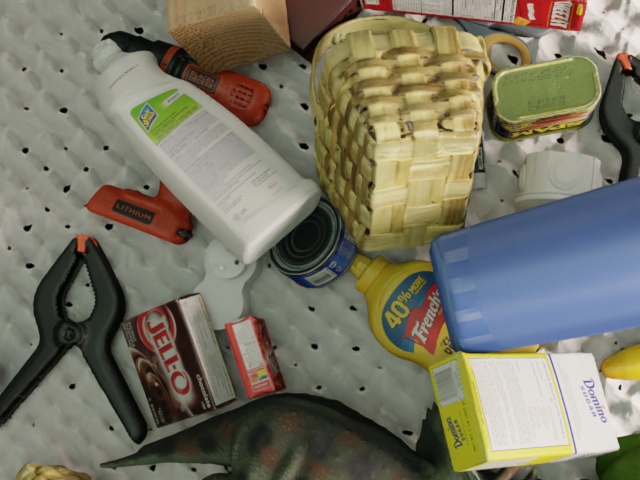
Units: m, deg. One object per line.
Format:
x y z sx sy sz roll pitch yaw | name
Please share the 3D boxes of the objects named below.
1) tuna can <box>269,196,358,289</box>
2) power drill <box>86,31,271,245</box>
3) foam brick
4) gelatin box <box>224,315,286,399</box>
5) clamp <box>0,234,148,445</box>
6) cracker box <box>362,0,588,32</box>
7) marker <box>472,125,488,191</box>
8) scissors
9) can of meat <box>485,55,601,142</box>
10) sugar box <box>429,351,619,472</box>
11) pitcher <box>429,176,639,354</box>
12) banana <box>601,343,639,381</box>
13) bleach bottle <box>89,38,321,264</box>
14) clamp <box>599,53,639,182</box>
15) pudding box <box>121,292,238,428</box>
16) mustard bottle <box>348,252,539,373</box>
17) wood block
-0.007 0.001 1.023 0.086 0.033 0.086 -16 59 28 | tuna can
-0.162 -0.102 1.062 0.184 0.057 0.187 22 89 9 | power drill
-0.005 -0.223 1.052 0.051 0.053 0.078 44 93 9 | foam brick
-0.059 0.111 1.012 0.030 0.089 0.073 -19 82 3 | gelatin box
-0.254 0.100 1.068 0.164 0.036 0.210 -3 83 7 | clamp
0.155 -0.297 1.018 0.214 0.072 0.164 8 78 10 | cracker box
0.150 -0.109 1.037 0.020 0.020 0.121 -3 85 8 | marker
0.131 -0.210 1.050 0.202 0.016 0.096 6 86 9 | scissors
0.208 -0.133 0.998 0.102 0.084 0.057 -10 84 7 | can of meat
0.178 0.145 0.917 0.048 0.175 0.093 -31 62 42 | sugar box
0.223 0.025 0.926 0.243 0.145 0.149 -13 124 5 | pitcher
0.349 0.071 0.987 0.198 0.037 0.070 -48 64 1 | banana
-0.119 -0.098 0.999 0.102 0.068 0.251 -41 79 -16 | bleach bottle
0.322 -0.096 1.001 0.120 0.039 0.171 -9 84 6 | clamp
-0.136 0.116 1.027 0.090 0.039 0.113 -24 87 40 | pudding box
0.104 0.075 1.008 0.192 0.058 0.096 38 87 10 | mustard bottle
-0.093 -0.277 1.019 0.090 0.090 0.206 -13 67 17 | wood block
